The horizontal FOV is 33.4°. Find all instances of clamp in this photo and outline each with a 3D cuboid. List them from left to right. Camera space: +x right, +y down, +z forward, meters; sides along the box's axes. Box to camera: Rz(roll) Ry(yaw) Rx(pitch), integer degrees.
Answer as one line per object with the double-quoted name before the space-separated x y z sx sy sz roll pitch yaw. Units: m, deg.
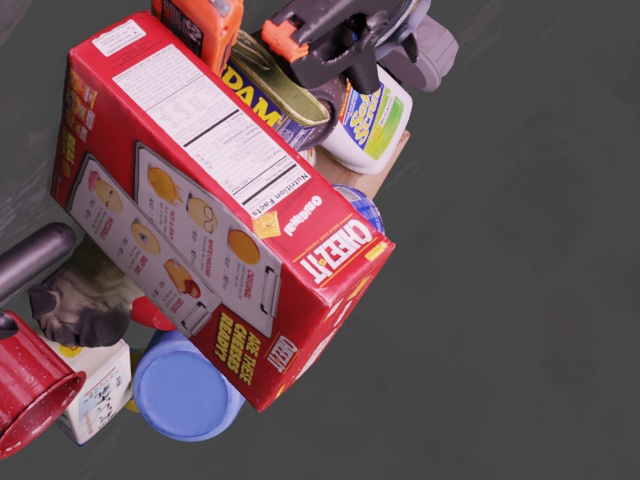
"clamp" -0.237 0.042 0.712 0.120 0.039 0.171 -54 169 24
"clamp" 0.023 -0.145 0.739 0.209 0.036 0.165 -34 160 -48

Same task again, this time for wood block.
"wood block" 0.015 -0.075 1.236 0.090 0.090 0.206 -42 171 -28

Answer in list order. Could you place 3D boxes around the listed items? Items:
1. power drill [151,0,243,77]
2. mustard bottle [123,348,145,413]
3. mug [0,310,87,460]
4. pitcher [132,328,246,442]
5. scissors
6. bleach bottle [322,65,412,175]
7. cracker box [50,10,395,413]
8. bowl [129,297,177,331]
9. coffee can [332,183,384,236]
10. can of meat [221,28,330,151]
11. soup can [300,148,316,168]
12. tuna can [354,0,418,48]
"power drill" -0.025 -0.182 0.684 0.187 0.057 0.184 -47 175 -16
"mustard bottle" -0.202 0.165 1.239 0.058 0.096 0.191 -47 171 -2
"mug" -0.243 0.111 0.844 0.093 0.081 0.117 -47 171 -2
"pitcher" -0.106 0.110 1.128 0.242 0.145 0.149 -69 -178 -73
"scissors" 0.070 -0.185 1.028 0.096 0.016 0.201 -39 -162 30
"bleach bottle" 0.014 -0.130 0.996 0.102 0.068 0.250 -63 160 4
"cracker box" -0.071 -0.015 0.672 0.072 0.214 0.164 -40 169 -32
"bowl" -0.125 0.038 1.003 0.162 0.055 0.162 -26 157 -12
"coffee can" -0.007 0.001 1.012 0.103 0.103 0.140 -50 169 18
"can of meat" -0.059 -0.091 0.774 0.084 0.102 0.057 -48 172 23
"soup can" -0.050 -0.076 0.988 0.068 0.068 0.102 -49 170 14
"tuna can" 0.057 -0.217 0.986 0.086 0.034 0.086 -46 172 -9
